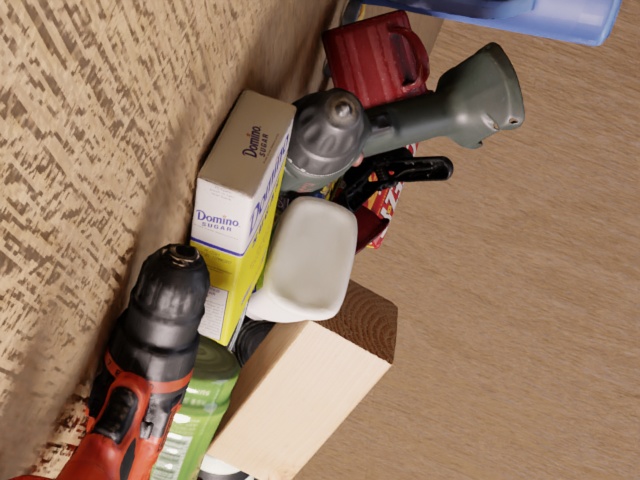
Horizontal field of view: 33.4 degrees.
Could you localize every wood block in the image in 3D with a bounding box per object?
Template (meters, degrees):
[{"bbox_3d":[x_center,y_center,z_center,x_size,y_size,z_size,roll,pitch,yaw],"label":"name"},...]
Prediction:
[{"bbox_3d":[-0.018,0.136,1.037,0.206,0.090,0.090,-54,-166,33],"label":"wood block"}]

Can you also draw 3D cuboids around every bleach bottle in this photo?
[{"bbox_3d":[-0.036,0.036,0.967,0.251,0.068,0.102,142,-36,-71],"label":"bleach bottle"}]

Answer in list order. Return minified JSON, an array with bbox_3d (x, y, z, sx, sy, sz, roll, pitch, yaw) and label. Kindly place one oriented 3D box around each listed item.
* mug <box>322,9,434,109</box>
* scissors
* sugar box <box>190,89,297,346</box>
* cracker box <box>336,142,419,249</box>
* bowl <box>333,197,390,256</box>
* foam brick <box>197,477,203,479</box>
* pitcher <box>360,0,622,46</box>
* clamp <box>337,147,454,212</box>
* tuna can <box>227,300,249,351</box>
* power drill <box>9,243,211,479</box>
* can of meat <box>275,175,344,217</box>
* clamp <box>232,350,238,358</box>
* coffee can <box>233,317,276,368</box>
[{"bbox_3d":[0.056,-0.162,0.969,0.117,0.093,0.081,4,-67,59],"label":"mug"},{"bbox_3d":[0.029,-0.202,1.145,0.202,0.016,0.096,81,32,-81],"label":"scissors"},{"bbox_3d":[-0.060,-0.012,0.763,0.176,0.048,0.093,109,3,-51],"label":"sugar box"},{"bbox_3d":[0.055,-0.098,1.319,0.213,0.072,0.164,52,58,-68],"label":"cracker box"},{"bbox_3d":[-0.007,0.001,1.130,0.162,0.055,0.162,-33,-174,4],"label":"bowl"},{"bbox_3d":[-0.142,0.242,0.930,0.051,0.053,0.078,-52,163,-76],"label":"foam brick"},{"bbox_3d":[0.161,-0.256,0.999,0.145,0.243,0.149,49,57,-81],"label":"pitcher"},{"bbox_3d":[0.058,-0.068,1.125,0.172,0.120,0.039,-150,-134,-73],"label":"clamp"},{"bbox_3d":[-0.090,0.075,0.899,0.086,0.034,0.086,22,89,-85],"label":"tuna can"},{"bbox_3d":[-0.117,0.110,0.571,0.187,0.057,0.185,-61,171,-61],"label":"power drill"},{"bbox_3d":[-0.006,-0.079,1.041,0.084,0.057,0.102,101,11,-55],"label":"can of meat"},{"bbox_3d":[-0.126,0.198,1.023,0.164,0.036,0.210,-55,167,-85],"label":"clamp"},{"bbox_3d":[-0.033,0.099,1.250,0.140,0.103,0.103,-61,171,-59],"label":"coffee can"}]
